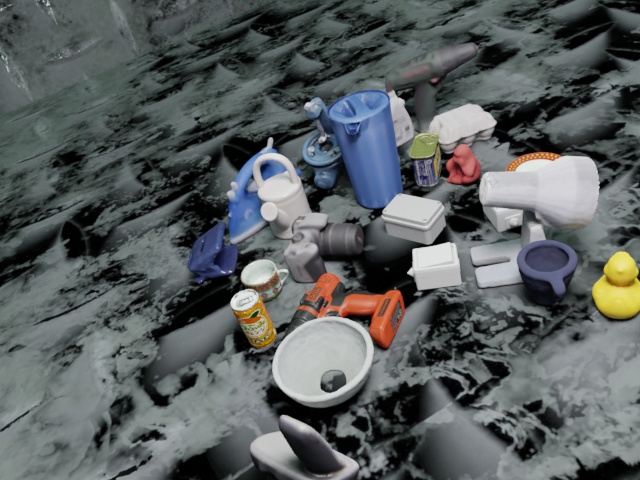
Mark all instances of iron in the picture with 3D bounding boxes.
[{"bbox_3d":[-0.155,-0.122,1.351,0.118,0.142,0.259,9,45,32],"label":"iron"}]

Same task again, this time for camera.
[{"bbox_3d":[0.011,0.004,1.160,0.136,0.101,0.143,0,41,22],"label":"camera"}]

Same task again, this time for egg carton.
[{"bbox_3d":[0.343,-0.273,1.392,0.150,0.069,0.107,-22,38,-4],"label":"egg carton"}]

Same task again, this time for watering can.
[{"bbox_3d":[-0.084,-0.100,1.252,0.101,0.194,0.172,-19,37,0],"label":"watering can"}]

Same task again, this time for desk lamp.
[{"bbox_3d":[0.355,-0.034,0.971,0.203,0.214,0.118,-11,38,10],"label":"desk lamp"}]

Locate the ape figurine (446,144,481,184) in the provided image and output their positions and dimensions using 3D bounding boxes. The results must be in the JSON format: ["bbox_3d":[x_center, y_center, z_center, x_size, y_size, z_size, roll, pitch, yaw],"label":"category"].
[{"bbox_3d":[0.314,-0.169,1.256,0.076,0.092,0.077,-18,37,1],"label":"ape figurine"}]

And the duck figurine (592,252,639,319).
[{"bbox_3d":[0.473,0.065,0.905,0.077,0.086,0.105,5,43,28],"label":"duck figurine"}]

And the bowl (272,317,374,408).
[{"bbox_3d":[0.012,0.209,0.927,0.167,0.075,0.167,-11,38,9],"label":"bowl"}]

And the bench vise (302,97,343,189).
[{"bbox_3d":[0.012,-0.262,1.392,0.121,0.220,0.207,-8,39,13],"label":"bench vise"}]

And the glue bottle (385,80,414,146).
[{"bbox_3d":[0.185,-0.319,1.429,0.078,0.173,0.037,-29,39,-13],"label":"glue bottle"}]

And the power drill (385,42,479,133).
[{"bbox_3d":[0.285,-0.375,1.428,0.229,0.209,0.075,-5,39,17],"label":"power drill"}]

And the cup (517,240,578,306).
[{"bbox_3d":[0.374,0.070,0.932,0.091,0.095,0.117,-12,38,8],"label":"cup"}]

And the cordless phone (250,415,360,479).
[{"bbox_3d":[-0.035,0.276,0.771,0.147,0.185,0.094,10,46,32],"label":"cordless phone"}]

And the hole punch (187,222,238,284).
[{"bbox_3d":[-0.240,0.026,1.245,0.101,0.091,0.108,-13,38,8],"label":"hole punch"}]
